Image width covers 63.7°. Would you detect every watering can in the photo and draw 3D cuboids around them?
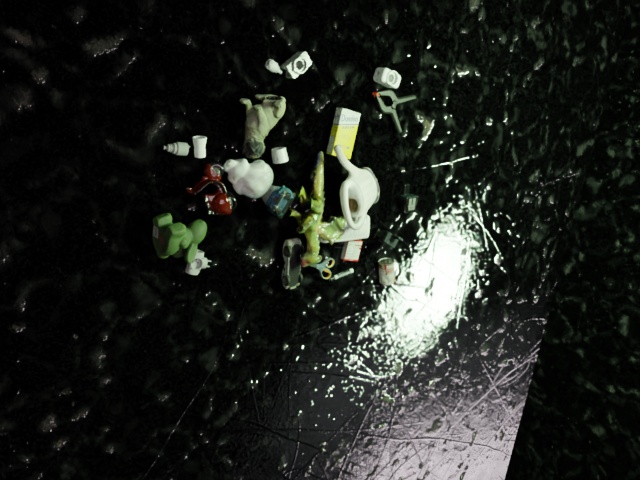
[{"bbox_3d":[0.134,-0.212,1.924,0.228,0.104,0.342,-40,126,-51],"label":"watering can"}]

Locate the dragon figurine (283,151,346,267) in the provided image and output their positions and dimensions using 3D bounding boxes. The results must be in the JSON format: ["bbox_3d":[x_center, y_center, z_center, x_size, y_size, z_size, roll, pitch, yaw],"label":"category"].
[{"bbox_3d":[0.006,-0.096,1.899,0.240,0.122,0.414,33,75,-40],"label":"dragon figurine"}]

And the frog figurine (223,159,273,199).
[{"bbox_3d":[-0.235,-0.214,1.695,0.137,0.125,0.157,-40,138,5],"label":"frog figurine"}]
